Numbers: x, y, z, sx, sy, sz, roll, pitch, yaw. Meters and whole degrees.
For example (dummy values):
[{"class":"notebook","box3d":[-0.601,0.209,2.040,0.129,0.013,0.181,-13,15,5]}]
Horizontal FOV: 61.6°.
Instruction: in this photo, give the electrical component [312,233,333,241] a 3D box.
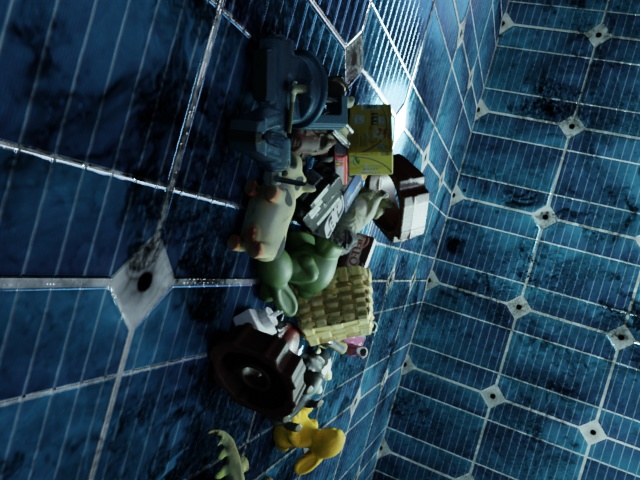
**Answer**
[{"class":"electrical component","box3d":[-0.002,-0.004,1.165,0.094,0.063,0.021,-55,153,-43]}]

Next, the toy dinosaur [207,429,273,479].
[{"class":"toy dinosaur","box3d":[-0.182,0.528,1.055,0.198,0.105,0.470,-30,128,-57]}]

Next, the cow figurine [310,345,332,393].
[{"class":"cow figurine","box3d":[-0.020,0.337,1.373,0.167,0.068,0.098,-31,128,-66]}]

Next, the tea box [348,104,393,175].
[{"class":"tea box","box3d":[0.111,-0.221,1.175,0.068,0.098,0.170,82,12,-49]}]

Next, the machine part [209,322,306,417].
[{"class":"machine part","box3d":[-0.106,0.225,0.925,0.056,0.180,0.179,-52,151,-48]}]

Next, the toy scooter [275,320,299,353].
[{"class":"toy scooter","box3d":[-0.107,0.228,1.061,0.184,0.075,0.135,-59,155,-23]}]

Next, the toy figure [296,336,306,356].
[{"class":"toy figure","box3d":[-0.087,0.275,1.172,0.154,0.058,0.064,-56,148,-28]}]

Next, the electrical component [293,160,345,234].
[{"class":"electrical component","box3d":[-0.011,-0.085,1.038,0.115,0.058,0.134,-51,163,-7]}]

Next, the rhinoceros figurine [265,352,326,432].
[{"class":"rhinoceros figurine","box3d":[-0.049,0.353,1.260,0.190,0.112,0.073,-53,125,-17]}]

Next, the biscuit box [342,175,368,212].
[{"class":"biscuit box","box3d":[0.071,-0.154,1.247,0.203,0.059,0.062,-58,155,-35]}]

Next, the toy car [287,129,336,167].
[{"class":"toy car","box3d":[-0.008,-0.189,1.031,0.202,0.053,0.089,-21,122,-64]}]

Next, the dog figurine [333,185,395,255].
[{"class":"dog figurine","box3d":[0.084,-0.046,1.343,0.190,0.121,0.172,-58,156,-1]}]

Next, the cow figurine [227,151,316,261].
[{"class":"cow figurine","box3d":[-0.074,-0.058,0.911,0.127,0.086,0.195,26,79,-64]}]

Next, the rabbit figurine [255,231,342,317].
[{"class":"rabbit figurine","box3d":[-0.065,0.055,1.026,0.170,0.121,0.159,7,106,-51]}]

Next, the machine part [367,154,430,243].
[{"class":"machine part","box3d":[0.204,-0.112,1.425,0.087,0.202,0.200,-13,128,-17]}]

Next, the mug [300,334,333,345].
[{"class":"mug","box3d":[-0.005,0.192,1.304,0.109,0.081,0.107,45,52,-60]}]

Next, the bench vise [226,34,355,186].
[{"class":"bench vise","box3d":[-0.028,-0.197,0.842,0.240,0.129,0.223,-12,99,-47]}]

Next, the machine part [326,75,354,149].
[{"class":"machine part","box3d":[0.034,-0.248,1.029,0.084,0.039,0.139,25,57,-49]}]

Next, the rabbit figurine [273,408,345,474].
[{"class":"rabbit figurine","box3d":[-0.027,0.491,1.327,0.121,0.173,0.162,39,64,-73]}]

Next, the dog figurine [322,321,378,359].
[{"class":"dog figurine","box3d":[0.055,0.254,1.476,0.219,0.191,0.108,161,-53,-72]}]
